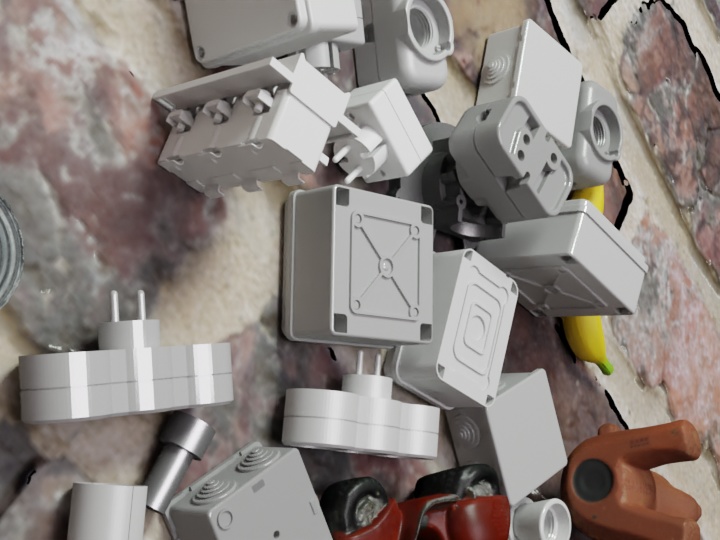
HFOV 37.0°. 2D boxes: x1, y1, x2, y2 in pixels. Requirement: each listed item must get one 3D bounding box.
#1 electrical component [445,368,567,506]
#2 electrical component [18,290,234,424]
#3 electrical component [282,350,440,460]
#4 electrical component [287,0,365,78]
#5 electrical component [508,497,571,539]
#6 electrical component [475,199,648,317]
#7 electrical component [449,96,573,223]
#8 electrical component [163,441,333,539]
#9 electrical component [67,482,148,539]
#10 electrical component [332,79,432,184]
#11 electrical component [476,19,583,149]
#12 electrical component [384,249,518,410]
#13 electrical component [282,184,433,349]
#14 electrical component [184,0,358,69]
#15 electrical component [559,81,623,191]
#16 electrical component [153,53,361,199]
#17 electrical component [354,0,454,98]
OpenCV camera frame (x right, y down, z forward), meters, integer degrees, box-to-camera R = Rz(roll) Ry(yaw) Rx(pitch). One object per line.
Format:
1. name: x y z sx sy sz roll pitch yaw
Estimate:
1. electrical component: 0.122 0.138 0.900 0.100 0.048 0.099 -23 101 -45
2. electrical component: -0.138 0.049 0.646 0.138 0.052 0.073 0 85 -45
3. electrical component: 0.004 0.096 0.784 0.138 0.052 0.073 16 74 -43
4. electrical component: -0.035 -0.162 0.781 0.066 0.047 0.076 -4 88 -45
5. electrical component: 0.143 0.214 0.907 0.045 0.055 0.045 8 79 -45
6. electrical component: 0.173 -0.007 0.928 0.109 0.109 0.056 37 63 -36
7. electrical component: 0.116 -0.085 0.846 0.095 0.059 0.053 50 54 -28
8. electrical component: -0.069 0.171 0.703 0.100 0.048 0.099 -31 107 -43
9. electrical component: -0.149 0.166 0.626 0.043 0.043 0.081 14 75 -44
10. electrical component: 0.006 -0.095 0.815 0.076 0.047 0.065 -48 118 -36
11. electrical component: 0.152 -0.162 0.969 0.100 0.048 0.099 27 66 -40
12. electrical component: 0.073 0.047 0.856 0.078 0.057 0.113 34 62 -38
13. electrical component: 0.000 0.000 0.789 0.109 0.056 0.108 9 79 -44
14. electrical component: -0.065 -0.198 0.713 0.056 0.109 0.108 -13 94 -48
15. electrical component: 0.208 -0.126 1.013 0.054 0.059 0.095 23 69 -41
16. electrical component: -0.072 -0.088 0.682 0.079 0.121 0.063 35 64 -37
17. electrical component: 0.033 -0.186 0.845 0.054 0.059 0.095 -4 88 -45
